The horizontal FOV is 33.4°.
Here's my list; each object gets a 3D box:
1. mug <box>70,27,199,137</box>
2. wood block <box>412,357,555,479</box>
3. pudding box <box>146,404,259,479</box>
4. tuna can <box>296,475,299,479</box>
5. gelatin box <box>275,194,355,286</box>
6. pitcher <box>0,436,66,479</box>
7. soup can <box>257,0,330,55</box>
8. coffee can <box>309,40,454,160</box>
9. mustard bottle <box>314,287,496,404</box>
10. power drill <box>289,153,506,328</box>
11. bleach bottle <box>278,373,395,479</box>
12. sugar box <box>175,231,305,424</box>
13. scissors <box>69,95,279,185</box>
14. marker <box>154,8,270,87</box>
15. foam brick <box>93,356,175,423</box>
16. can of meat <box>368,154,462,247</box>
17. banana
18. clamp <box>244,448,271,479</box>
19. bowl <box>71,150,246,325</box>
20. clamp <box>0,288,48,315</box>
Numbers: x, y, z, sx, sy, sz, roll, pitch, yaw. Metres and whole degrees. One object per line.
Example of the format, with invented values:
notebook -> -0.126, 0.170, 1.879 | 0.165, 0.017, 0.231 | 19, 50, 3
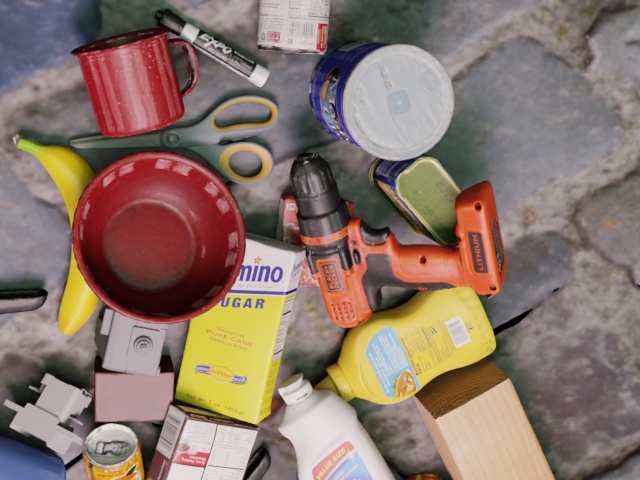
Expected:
mug -> -0.163, -0.148, 0.983 | 0.117, 0.093, 0.081 | -26, 113, -34
wood block -> 0.186, 0.238, 1.140 | 0.090, 0.091, 0.206 | -28, 106, -7
pudding box -> -0.119, 0.225, 1.048 | 0.089, 0.039, 0.113 | 17, 93, -36
tuna can -> 0.020, 0.255, 1.133 | 0.086, 0.034, 0.086 | -3, 102, -13
gelatin box -> -0.007, 0.001, 1.075 | 0.073, 0.030, 0.089 | 5, 101, -14
pitcher -> -0.372, 0.229, 0.996 | 0.242, 0.149, 0.145 | 22, 81, -20
soup can -> -0.023, -0.228, 1.004 | 0.068, 0.068, 0.102 | 2, 101, -14
coffee can -> 0.054, -0.134, 1.004 | 0.102, 0.140, 0.103 | -3, 102, -13
mustard bottle -> 0.081, 0.115, 1.106 | 0.191, 0.058, 0.096 | -28, 111, -7
power drill -> 0.073, -0.007, 1.004 | 0.188, 0.057, 0.184 | -6, 119, 22
bleach bottle -> 0.023, 0.251, 1.081 | 0.102, 0.068, 0.251 | -27, 100, 8
sugar box -> -0.079, 0.082, 1.050 | 0.093, 0.048, 0.176 | 14, 101, 14
scissors -> -0.131, -0.082, 1.035 | 0.201, 0.016, 0.096 | -19, 101, -9
marker -> -0.103, -0.185, 1.020 | 0.121, 0.020, 0.020 | 29, 94, -17
foam brick -> -0.185, 0.147, 1.054 | 0.078, 0.051, 0.053 | 2, 102, -14
can of meat -> 0.105, -0.044, 1.064 | 0.057, 0.084, 0.102 | -43, 107, -2
banana -> -0.233, -0.007, 1.020 | 0.070, 0.037, 0.198 | -7, 102, 8
clamp -> -0.108, 0.289, 1.109 | 0.120, 0.039, 0.171 | -3, 104, -9
bowl -> -0.153, 0.001, 0.994 | 0.162, 0.055, 0.162 | 4, 79, -20
clamp -> -0.374, 0.060, 0.998 | 0.210, 0.036, 0.164 | -45, 108, 1
